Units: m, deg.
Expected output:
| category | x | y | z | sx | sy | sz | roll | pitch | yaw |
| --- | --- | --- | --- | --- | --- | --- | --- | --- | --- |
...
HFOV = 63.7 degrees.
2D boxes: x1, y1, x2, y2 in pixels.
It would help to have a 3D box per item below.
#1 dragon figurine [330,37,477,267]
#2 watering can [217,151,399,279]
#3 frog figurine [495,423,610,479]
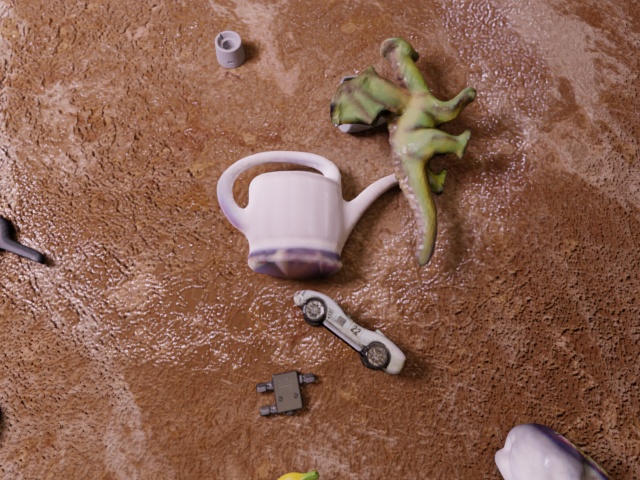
| category | x | y | z | sx | sy | sz | roll | pitch | yaw |
| --- | --- | --- | --- | --- | --- | --- | --- | --- | --- |
| dragon figurine | 0.126 | -0.181 | 0.871 | 0.242 | 0.120 | 0.418 | 21 | 66 | -9 |
| watering can | 0.003 | -0.043 | 0.862 | 0.348 | 0.102 | 0.228 | 3 | 70 | -11 |
| frog figurine | 0.306 | 0.349 | 0.727 | 0.160 | 0.120 | 0.139 | -50 | 47 | -7 |
